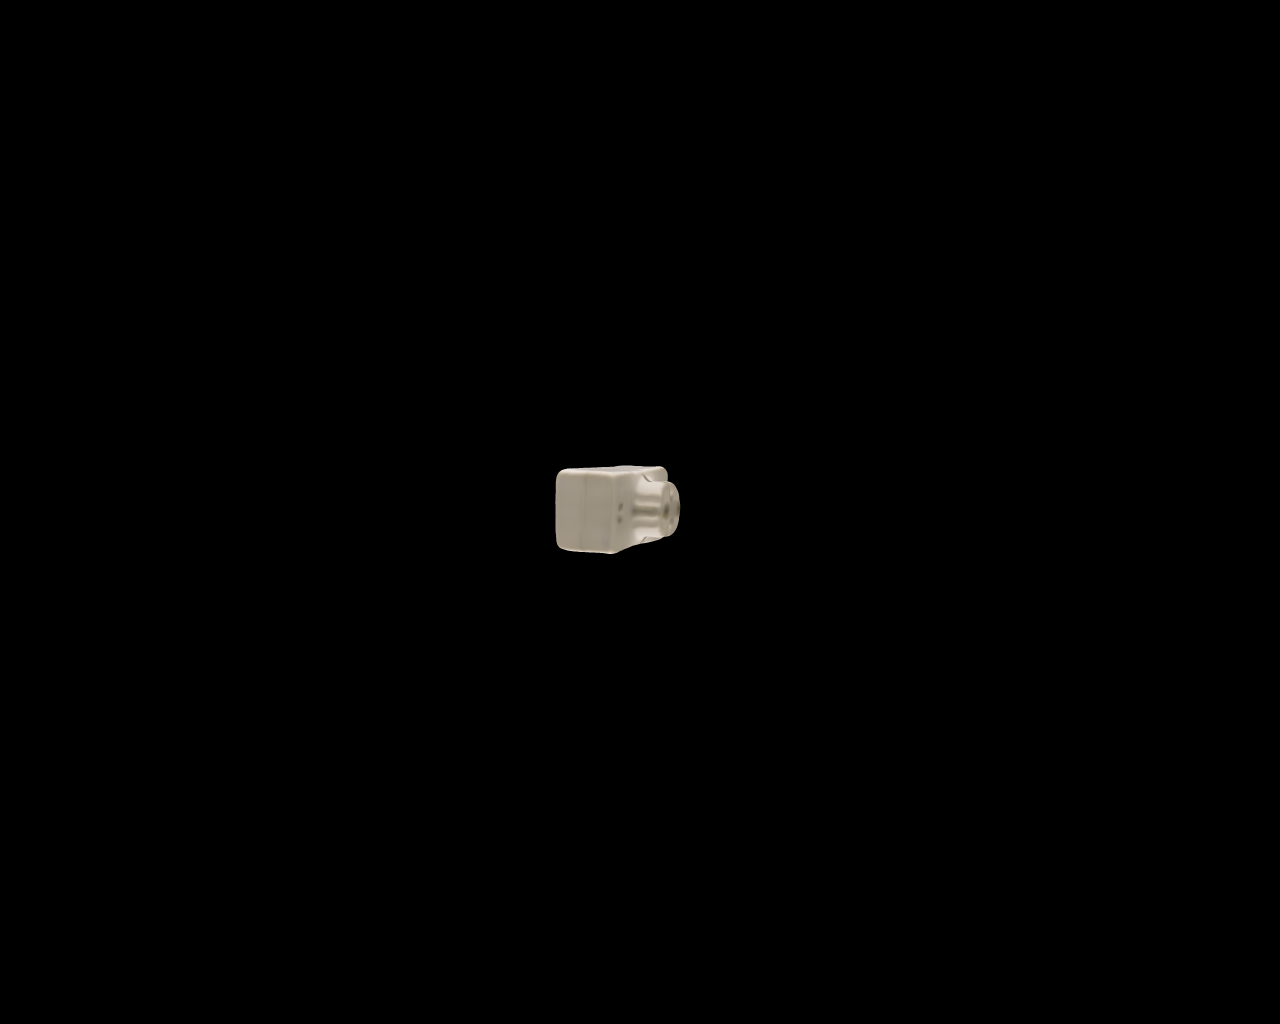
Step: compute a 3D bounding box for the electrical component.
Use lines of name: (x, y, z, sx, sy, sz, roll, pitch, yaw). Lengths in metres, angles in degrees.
electrical component: (0.001, -0.003, 0.650, 0.076, 0.047, 0.083, 2, 5, 24)
